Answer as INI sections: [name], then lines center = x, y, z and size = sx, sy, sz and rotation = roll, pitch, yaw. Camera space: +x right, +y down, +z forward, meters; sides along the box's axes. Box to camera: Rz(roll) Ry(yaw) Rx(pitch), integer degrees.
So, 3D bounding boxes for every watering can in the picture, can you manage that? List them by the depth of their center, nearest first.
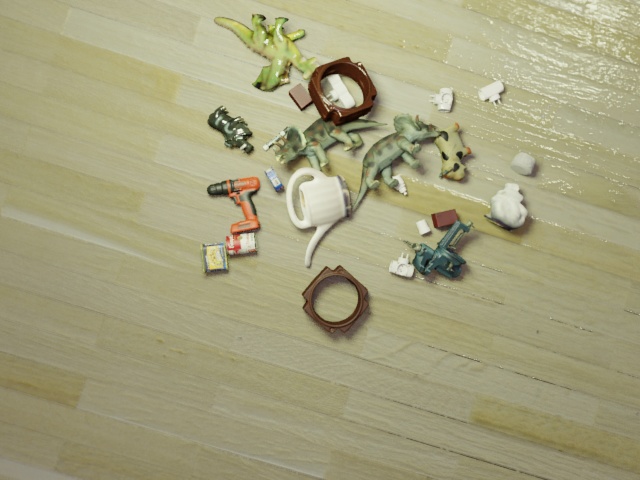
[watering can]
center = 0.005, -0.090, 1.785
size = 0.225, 0.105, 0.343
rotation = -14, 108, -11

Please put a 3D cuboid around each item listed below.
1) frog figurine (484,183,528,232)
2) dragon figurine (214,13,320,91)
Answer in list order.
[frog figurine]
center = 0.669, -0.119, 1.815
size = 0.138, 0.123, 0.158
rotation = 29, 100, 17
[dragon figurine]
center = -0.187, -0.646, 1.800
size = 0.411, 0.122, 0.242
rotation = 9, 95, 12
